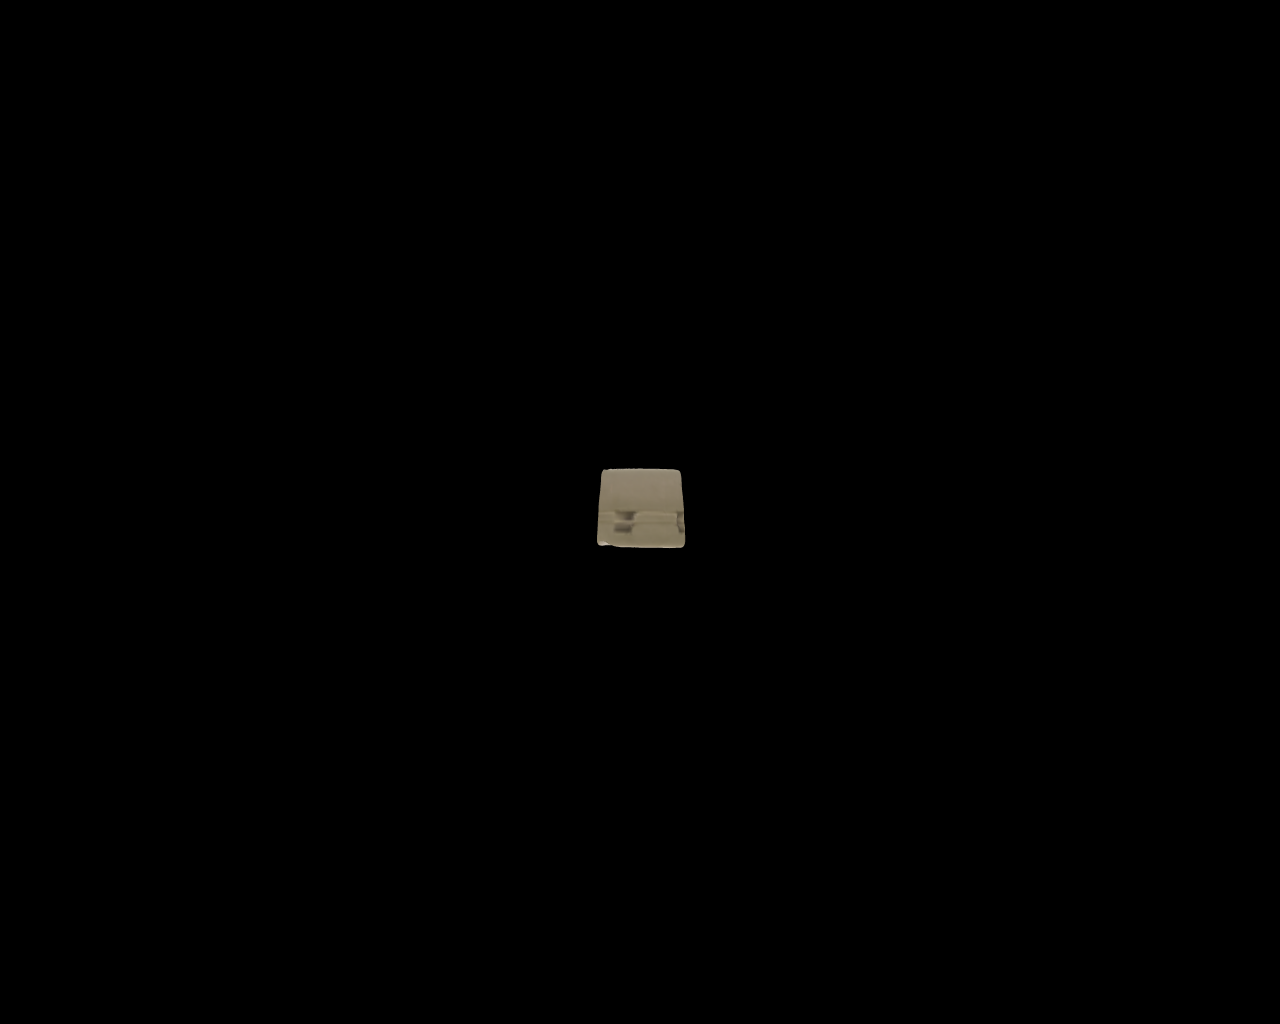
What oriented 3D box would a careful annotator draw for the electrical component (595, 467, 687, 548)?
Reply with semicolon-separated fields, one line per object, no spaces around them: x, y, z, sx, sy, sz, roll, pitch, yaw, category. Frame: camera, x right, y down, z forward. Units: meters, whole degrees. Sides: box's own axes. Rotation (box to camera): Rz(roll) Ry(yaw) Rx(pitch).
0.001;-0.003;0.650;0.055;0.047;0.055;0;0;0;electrical component
